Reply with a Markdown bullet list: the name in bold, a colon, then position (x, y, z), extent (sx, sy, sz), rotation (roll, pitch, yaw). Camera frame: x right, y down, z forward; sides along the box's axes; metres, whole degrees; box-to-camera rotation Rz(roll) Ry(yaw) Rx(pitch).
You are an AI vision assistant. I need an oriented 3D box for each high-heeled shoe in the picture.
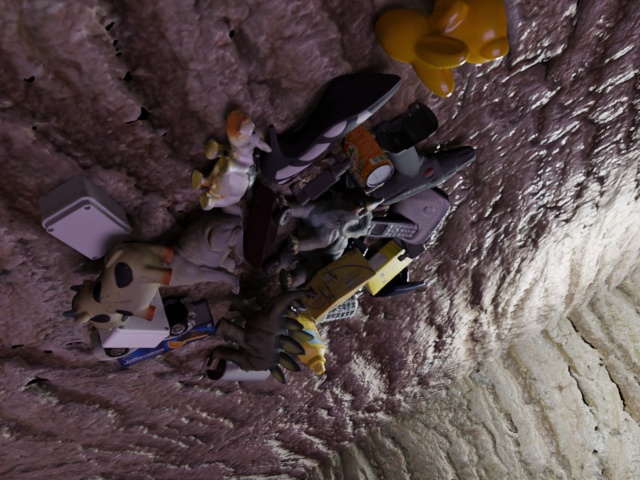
- **high-heeled shoe**: position (0.018, -0.167, 0.852), extent (0.249, 0.086, 0.145), rotation (-21, 151, -5)

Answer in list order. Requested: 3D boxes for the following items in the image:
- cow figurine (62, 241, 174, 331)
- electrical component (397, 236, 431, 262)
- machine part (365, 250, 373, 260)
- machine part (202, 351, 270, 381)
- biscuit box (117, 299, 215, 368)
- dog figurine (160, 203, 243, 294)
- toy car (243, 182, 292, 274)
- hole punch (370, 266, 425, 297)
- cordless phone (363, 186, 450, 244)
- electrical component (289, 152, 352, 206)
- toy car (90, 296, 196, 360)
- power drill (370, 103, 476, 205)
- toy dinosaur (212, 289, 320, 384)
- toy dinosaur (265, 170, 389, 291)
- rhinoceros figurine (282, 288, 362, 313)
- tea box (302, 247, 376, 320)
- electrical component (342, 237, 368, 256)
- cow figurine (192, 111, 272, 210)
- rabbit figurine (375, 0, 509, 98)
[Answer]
- **cow figurine**: position (-0.311, 0.076, 0.824), extent (0.127, 0.085, 0.195), rotation (18, 132, -23)
- **electrical component**: position (0.210, 0.008, 1.228), extent (0.094, 0.021, 0.063), rotation (-35, 117, -11)
- **machine part**: position (0.072, 0.075, 1.286), extent (0.139, 0.039, 0.084), rotation (-34, 157, 3)
- **machine part**: position (-0.206, 0.322, 1.374), extent (0.079, 0.079, 0.243), rotation (-43, 148, 21)
- **biscuit box**: position (-0.321, 0.192, 1.106), extent (0.203, 0.059, 0.062), rotation (-18, 147, -17)
- **dog figurine**: position (-0.230, 0.010, 0.899), extent (0.190, 0.121, 0.172), rotation (2, 105, -17)
- **toy car**: position (-0.099, -0.021, 0.954), extent (0.053, 0.089, 0.202), rotation (-34, 155, -37)
- **hole punch**: position (0.192, 0.110, 1.389), extent (0.142, 0.092, 0.115), rotation (-11, 148, -34)
- **cordless phone**: position (0.165, -0.060, 1.126), extent (0.184, 0.089, 0.146), rotation (-1, 140, -32)
- **electrical component**: position (-0.001, -0.101, 0.877), extent (0.102, 0.045, 0.078), rotation (-38, -175, 20)
- **toy car**: position (-0.341, 0.171, 1.047), extent (0.202, 0.074, 0.056), rotation (-18, 144, -17)
- **power drill**: position (0.187, -0.162, 1.007), extent (0.232, 0.086, 0.207), rotation (-28, 157, 3)
- **toy dinosaur**: position (-0.115, 0.200, 1.136), extent (0.199, 0.105, 0.471), rotation (23, 145, 1)
- **toy dinosaur**: position (-0.001, 0.004, 1.055), extent (0.192, 0.131, 0.404), rotation (-13, 151, -24)
- **rhinoceros figurine**: position (0.004, 0.120, 1.212), extent (0.190, 0.073, 0.112), rotation (-21, 154, 26)
- **tea box**: position (0.029, 0.088, 1.047), extent (0.098, 0.068, 0.169), rotation (-32, 171, -23)
- **electrical component**: position (0.063, 0.019, 1.152), extent (0.047, 0.119, 0.075), rotation (39, 153, -25)
- **cow figurine**: position (-0.122, -0.120, 0.812), extent (0.098, 0.068, 0.167), rotation (-6, 146, -42)
- **rabbit figurine**: position (0.166, -0.283, 0.760), extent (0.173, 0.162, 0.121), rotation (-5, 157, -7)
